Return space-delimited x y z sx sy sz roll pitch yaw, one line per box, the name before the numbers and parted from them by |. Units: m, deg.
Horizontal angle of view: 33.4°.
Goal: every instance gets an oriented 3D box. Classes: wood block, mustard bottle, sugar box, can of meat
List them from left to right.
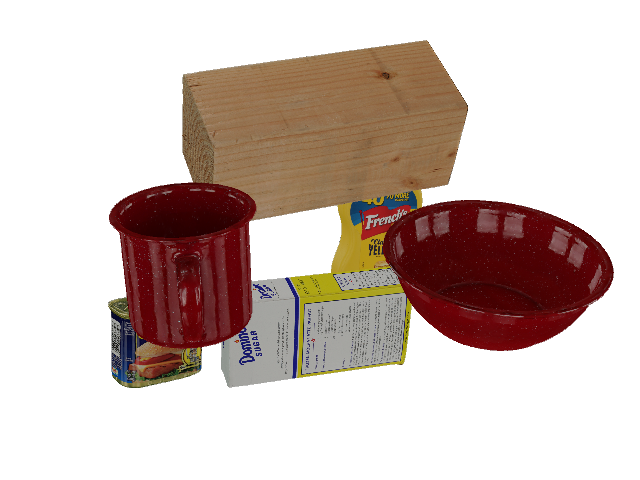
can of meat | -0.175 0.105 1.145 0.101 0.084 0.058 -8 19 -35
sugar box | -0.005 0.079 0.999 0.176 0.093 0.048 -4 28 -14
wood block | 0.000 -0.088 0.855 0.205 0.091 0.090 -11 -39 -17
mustard bottle | 0.066 -0.029 1.210 0.096 0.192 0.058 0 17 -14

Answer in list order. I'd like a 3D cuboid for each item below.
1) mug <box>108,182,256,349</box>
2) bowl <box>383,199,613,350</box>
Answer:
mug | -0.084 0.022 0.681 0.093 0.081 0.117 -6 25 -10
bowl | 0.123 0.031 0.764 0.162 0.055 0.162 2 30 -1
